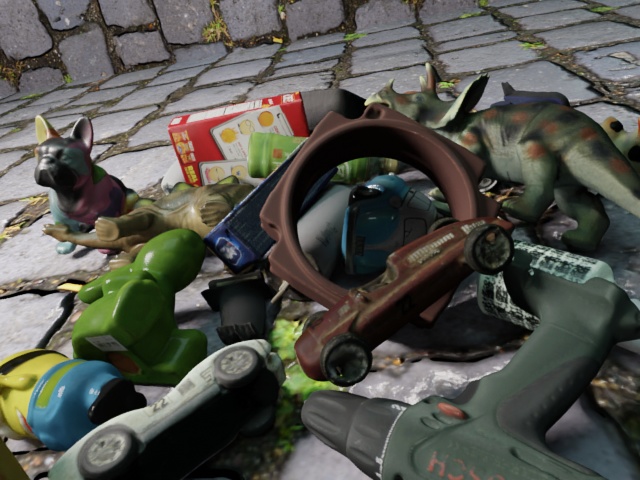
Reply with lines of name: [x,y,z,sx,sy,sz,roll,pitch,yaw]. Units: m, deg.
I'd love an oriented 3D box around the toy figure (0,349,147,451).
toy figure: [-0.236,0.147,0.498,0.180,0.082,0.089,-5,9,27]

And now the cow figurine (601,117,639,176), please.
cow figurine: [0.414,-0.099,0.670,0.085,0.127,0.195,-31,48,-30]

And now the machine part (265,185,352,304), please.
machine part: [-0.001,-0.002,0.677,0.079,0.079,0.243,1,30,24]

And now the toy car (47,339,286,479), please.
toy car: [-0.112,0.154,0.438,0.202,0.073,0.056,-30,34,-31]

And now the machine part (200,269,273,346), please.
machine part: [-0.092,0.077,0.613,0.084,0.039,0.139,-8,25,-10]

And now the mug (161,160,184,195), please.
mug: [-0.225,-0.112,0.974,0.110,0.080,0.107,13,48,31]

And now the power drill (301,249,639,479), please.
power drill: [0.122,0.104,0.396,0.232,0.085,0.207,21,55,40]

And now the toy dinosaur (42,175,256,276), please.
toy dinosaur: [-0.146,-0.036,0.772,0.472,0.104,0.199,-3,23,-7]

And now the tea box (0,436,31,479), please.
tea box: [-0.297,0.165,0.391,0.098,0.169,0.068,-6,31,8]

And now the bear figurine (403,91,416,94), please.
bear figurine: [0.107,-0.149,0.880,0.196,0.132,0.120,-33,19,34]

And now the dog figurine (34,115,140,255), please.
dog figurine: [-0.360,-0.093,0.831,0.109,0.219,0.192,5,31,8]

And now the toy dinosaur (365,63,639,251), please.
toy dinosaur: [0.247,-0.107,0.645,0.405,0.192,0.131,19,-3,36]

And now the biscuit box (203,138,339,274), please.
biscuit box: [-0.057,-0.046,0.674,0.059,0.063,0.203,-34,12,48]

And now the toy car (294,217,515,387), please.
toy car: [0.064,0.038,0.430,0.202,0.053,0.089,-37,9,-4]

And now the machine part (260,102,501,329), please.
machine part: [0.058,-0.020,0.538,0.202,0.087,0.201,31,79,11]

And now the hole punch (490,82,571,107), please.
hole punch: [0.299,-0.148,0.783,0.092,0.142,0.116,-42,28,-7]

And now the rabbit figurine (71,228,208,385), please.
rabbit figurine: [-0.183,0.066,0.589,0.159,0.121,0.170,-20,36,35]

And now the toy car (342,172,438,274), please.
toy car: [0.091,-0.018,0.657,0.103,0.109,0.162,15,27,18]

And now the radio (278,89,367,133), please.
radio: [0.018,-0.232,1.015,0.131,0.073,0.229,0,8,19]
